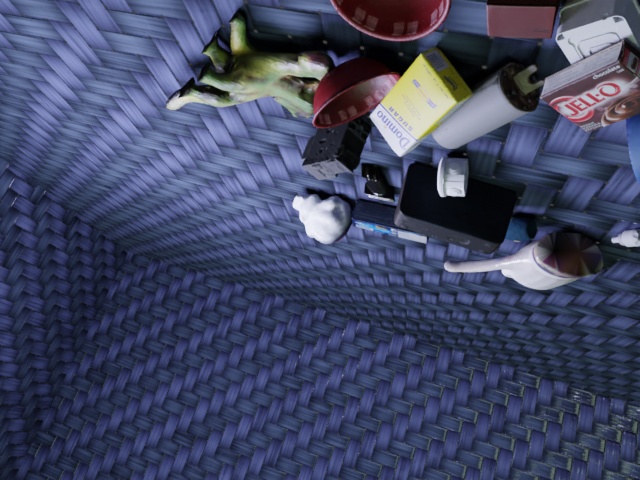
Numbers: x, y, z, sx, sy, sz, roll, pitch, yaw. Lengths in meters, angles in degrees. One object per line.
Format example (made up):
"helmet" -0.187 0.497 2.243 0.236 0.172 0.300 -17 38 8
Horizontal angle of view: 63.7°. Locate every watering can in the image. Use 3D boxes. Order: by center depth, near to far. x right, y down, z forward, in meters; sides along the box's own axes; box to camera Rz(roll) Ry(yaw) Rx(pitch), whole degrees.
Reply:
"watering can" 0.483 0.055 1.187 0.348 0.105 0.221 3 162 -4

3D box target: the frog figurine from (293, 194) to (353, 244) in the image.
"frog figurine" 0.004 -0.069 1.374 0.158 0.125 0.135 35 124 -15

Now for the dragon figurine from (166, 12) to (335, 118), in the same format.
"dragon figurine" -0.117 -0.272 0.951 0.241 0.124 0.408 21 164 -29
